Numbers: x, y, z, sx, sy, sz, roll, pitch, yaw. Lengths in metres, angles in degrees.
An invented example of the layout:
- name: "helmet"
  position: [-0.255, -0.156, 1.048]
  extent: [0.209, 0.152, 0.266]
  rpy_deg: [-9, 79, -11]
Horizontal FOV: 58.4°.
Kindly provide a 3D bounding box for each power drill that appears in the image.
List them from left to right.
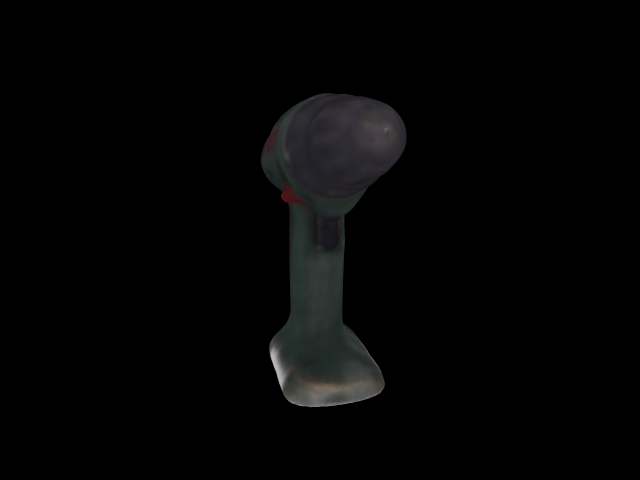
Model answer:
- name: "power drill"
  position: [0.004, 0.001, 0.400]
  extent: [0.076, 0.208, 0.229]
  rpy_deg: [-5, 19, -14]
